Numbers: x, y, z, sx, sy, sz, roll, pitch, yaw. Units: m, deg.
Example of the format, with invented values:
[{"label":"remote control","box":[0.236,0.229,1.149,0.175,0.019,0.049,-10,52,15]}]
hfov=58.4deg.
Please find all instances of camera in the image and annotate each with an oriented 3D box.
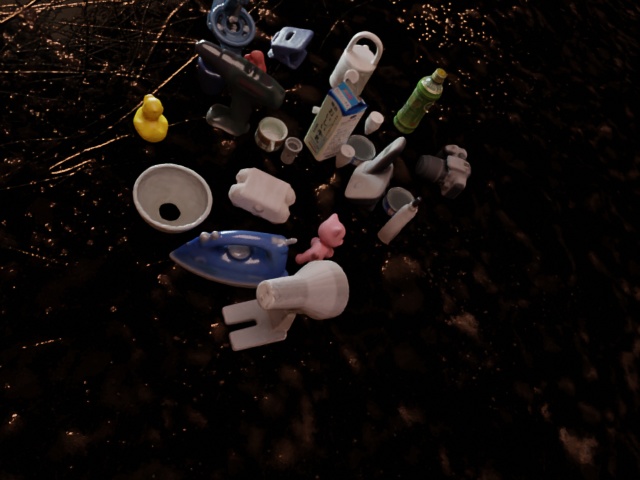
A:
[{"label":"camera","box":[0.342,-0.207,1.597,0.137,0.100,0.143,16,57,-15]}]

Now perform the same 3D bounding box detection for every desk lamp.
[{"label":"desk lamp","box":[-0.069,0.130,1.152,0.204,0.213,0.118,-10,66,-28]}]

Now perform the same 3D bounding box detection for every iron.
[{"label":"iron","box":[-0.178,0.019,1.213,0.259,0.141,0.118,6,60,-20]}]

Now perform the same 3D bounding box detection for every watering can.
[{"label":"watering can","box":[0.108,-0.492,1.600,0.101,0.194,0.173,9,59,-19]}]

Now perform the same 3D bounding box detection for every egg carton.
[{"label":"egg carton","box":[-0.135,-0.102,1.346,0.150,0.069,0.107,24,55,-9]}]

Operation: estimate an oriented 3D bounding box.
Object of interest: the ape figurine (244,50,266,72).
[{"label":"ape figurine","box":[-0.175,-0.469,1.526,0.076,0.092,0.078,16,57,-14]}]

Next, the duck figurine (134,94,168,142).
[{"label":"duck figurine","box":[-0.389,-0.288,1.332,0.078,0.086,0.104,-9,66,-27]}]

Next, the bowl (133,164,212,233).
[{"label":"bowl","box":[-0.323,-0.078,1.246,0.168,0.074,0.167,11,58,-18]}]

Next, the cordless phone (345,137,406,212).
[{"label":"cordless phone","box":[0.146,-0.172,1.438,0.094,0.185,0.148,27,55,-7]}]

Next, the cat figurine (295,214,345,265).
[{"label":"cat figurine","box":[0.012,0.005,1.319,0.067,0.117,0.128,38,54,1]}]

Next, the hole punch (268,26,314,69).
[{"label":"hole punch","box":[-0.083,-0.555,1.617,0.101,0.091,0.109,29,54,-5]}]

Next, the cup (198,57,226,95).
[{"label":"cup","box":[-0.262,-0.422,1.459,0.091,0.095,0.118,47,55,7]}]

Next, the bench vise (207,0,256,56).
[{"label":"bench vise","box":[-0.241,-0.602,1.495,0.122,0.219,0.207,-26,74,-33]}]

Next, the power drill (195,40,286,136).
[{"label":"power drill","box":[-0.206,-0.354,1.374,0.230,0.208,0.075,21,56,-11]}]

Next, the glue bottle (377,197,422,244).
[{"label":"glue bottle","box":[0.205,-0.057,1.405,0.037,0.173,0.078,46,55,7]}]
